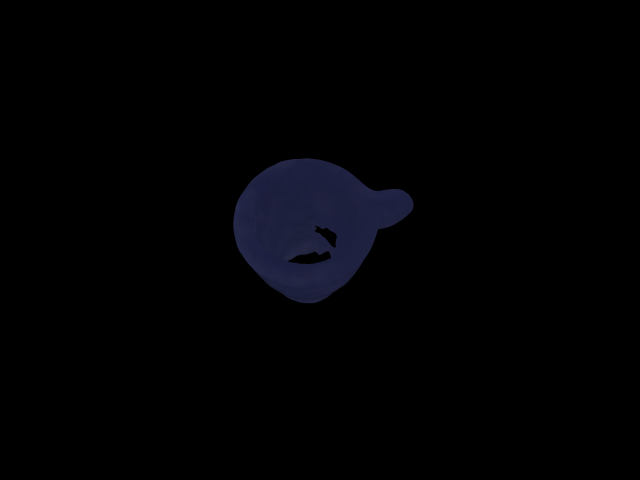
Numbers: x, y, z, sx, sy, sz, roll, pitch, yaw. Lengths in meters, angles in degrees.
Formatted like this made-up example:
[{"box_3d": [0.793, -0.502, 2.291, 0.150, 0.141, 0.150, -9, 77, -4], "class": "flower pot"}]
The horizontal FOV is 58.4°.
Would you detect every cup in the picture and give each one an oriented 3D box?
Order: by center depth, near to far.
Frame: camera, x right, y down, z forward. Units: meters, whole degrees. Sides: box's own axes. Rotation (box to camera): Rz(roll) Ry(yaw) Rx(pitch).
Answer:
[{"box_3d": [0.004, 0.001, 0.400, 0.118, 0.095, 0.091, -14, 64, -7], "class": "cup"}]
